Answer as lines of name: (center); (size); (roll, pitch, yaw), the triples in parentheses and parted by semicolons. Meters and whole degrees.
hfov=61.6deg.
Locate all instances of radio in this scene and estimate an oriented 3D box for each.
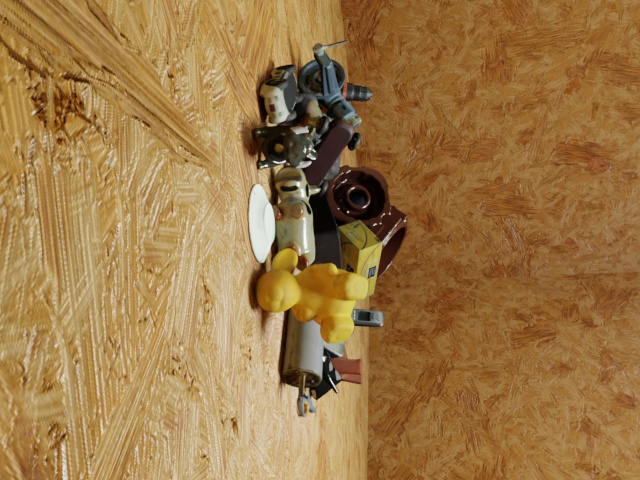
radio: (-0.002, -0.004, 1.182); (0.230, 0.073, 0.130); (-103, -173, -64)

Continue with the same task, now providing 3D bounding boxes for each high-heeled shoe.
high-heeled shoe: (-0.013, 0.295, 1.269); (0.145, 0.086, 0.248); (56, -14, 5)

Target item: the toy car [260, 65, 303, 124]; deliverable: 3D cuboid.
toy car: (-0.072, -0.279, 1.021); (0.202, 0.056, 0.073); (-81, 159, -59)

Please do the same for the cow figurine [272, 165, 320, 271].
cow figurine: (-0.045, -0.045, 1.014); (0.127, 0.086, 0.194); (-20, 104, -75)

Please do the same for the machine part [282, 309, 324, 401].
machine part: (-0.030, 0.195, 1.050); (0.079, 0.079, 0.243); (78, 11, -48)

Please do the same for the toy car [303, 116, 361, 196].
toy car: (0.004, -0.171, 1.113); (0.202, 0.089, 0.053); (-54, -155, 39)

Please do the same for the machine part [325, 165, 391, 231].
machine part: (0.088, -0.099, 1.317); (0.056, 0.179, 0.179); (122, -28, -63)

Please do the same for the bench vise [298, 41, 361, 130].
bench vise: (0.021, -0.381, 1.333); (0.240, 0.129, 0.224); (74, -8, -67)

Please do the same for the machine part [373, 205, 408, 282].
machine part: (0.148, 0.018, 1.425); (0.201, 0.087, 0.201); (-50, 160, -20)

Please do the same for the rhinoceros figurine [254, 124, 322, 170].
rhinoceros figurine: (-0.053, -0.158, 0.912); (0.190, 0.112, 0.073); (-93, -179, -76)

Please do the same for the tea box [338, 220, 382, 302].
tea box: (0.082, 0.051, 1.253); (0.098, 0.068, 0.169); (48, -34, 40)

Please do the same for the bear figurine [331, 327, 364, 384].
bear figurine: (0.065, 0.291, 1.510); (0.120, 0.132, 0.196); (86, 12, -54)

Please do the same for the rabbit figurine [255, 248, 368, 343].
rabbit figurine: (-0.031, 0.078, 0.882); (0.163, 0.173, 0.121); (47, -55, 48)

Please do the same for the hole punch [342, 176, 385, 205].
hole punch: (0.090, -0.122, 1.411); (0.092, 0.142, 0.115); (-71, 169, -59)

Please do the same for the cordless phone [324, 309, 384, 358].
cordless phone: (0.068, 0.228, 1.343); (0.147, 0.184, 0.088); (-82, 171, -53)

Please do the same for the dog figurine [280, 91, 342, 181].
dog figurine: (-0.022, -0.221, 1.185); (0.219, 0.109, 0.191); (-17, 106, -77)
